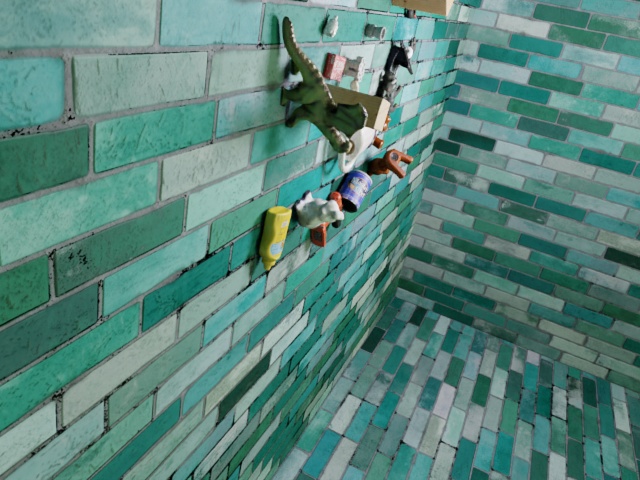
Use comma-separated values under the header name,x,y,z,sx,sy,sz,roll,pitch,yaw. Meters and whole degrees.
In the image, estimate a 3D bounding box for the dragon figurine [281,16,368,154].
name,x,y,z,sx,sy,sz,roll,pitch,yaw
dragon figurine,0.019,-0.363,1.322,0.124,0.244,0.401,-56,160,-22

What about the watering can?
name,x,y,z,sx,sy,sz,roll,pitch,yaw
watering can,0.129,-0.403,1.801,0.228,0.104,0.340,-46,151,-54

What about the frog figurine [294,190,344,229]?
name,x,y,z,sx,sy,sz,roll,pitch,yaw
frog figurine,0.005,-0.085,1.686,0.139,0.160,0.121,-29,137,-63
